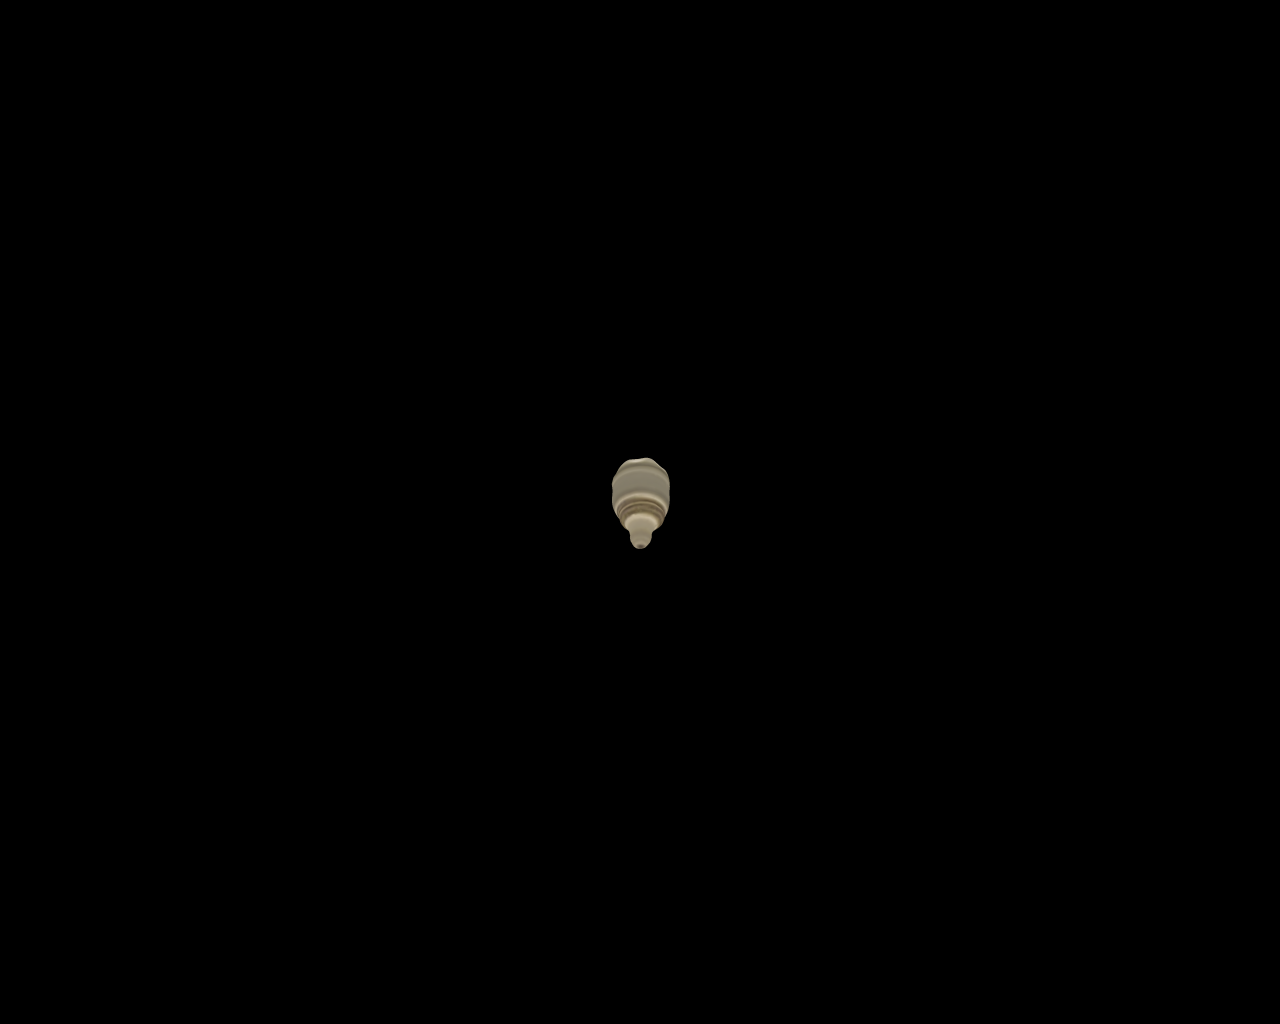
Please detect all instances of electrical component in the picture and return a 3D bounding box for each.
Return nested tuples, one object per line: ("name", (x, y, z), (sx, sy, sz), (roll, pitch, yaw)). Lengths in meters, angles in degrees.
("electrical component", (0.001, -0.003, 0.650), (0.035, 0.061, 0.035), (0, -40, 0))
